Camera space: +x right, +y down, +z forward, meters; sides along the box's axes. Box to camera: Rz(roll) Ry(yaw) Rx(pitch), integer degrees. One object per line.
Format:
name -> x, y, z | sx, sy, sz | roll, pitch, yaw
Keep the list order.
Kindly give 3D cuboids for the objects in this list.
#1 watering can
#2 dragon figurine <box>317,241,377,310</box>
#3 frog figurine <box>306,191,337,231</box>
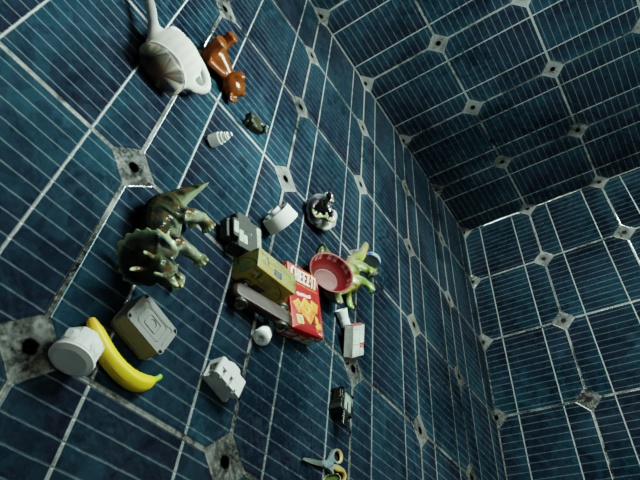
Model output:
watering can -> -0.435, -0.547, 1.445 | 0.343, 0.103, 0.230 | 54, 29, -24
dragon figurine -> 0.088, 0.094, 1.896 | 0.240, 0.120, 0.421 | 41, 34, -26
frog figurine -> 0.006, -0.097, 1.925 | 0.139, 0.123, 0.157 | 63, -11, 12
